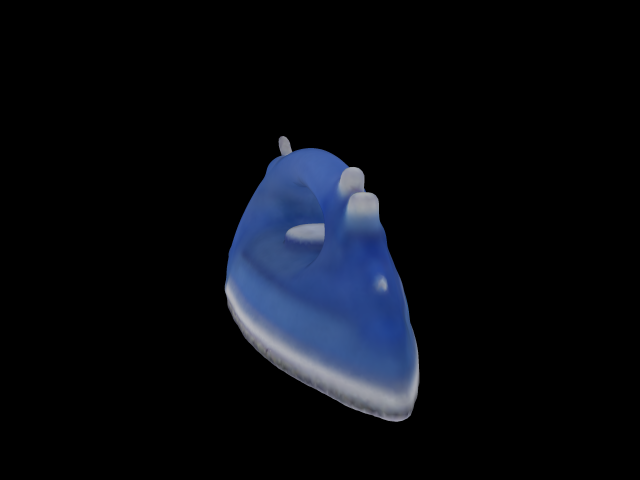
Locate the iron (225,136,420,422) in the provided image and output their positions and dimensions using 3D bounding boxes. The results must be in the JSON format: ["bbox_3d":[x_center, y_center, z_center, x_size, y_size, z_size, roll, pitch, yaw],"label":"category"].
[{"bbox_3d":[0.004,0.001,0.400,0.119,0.141,0.257,-4,12,-19],"label":"iron"}]
